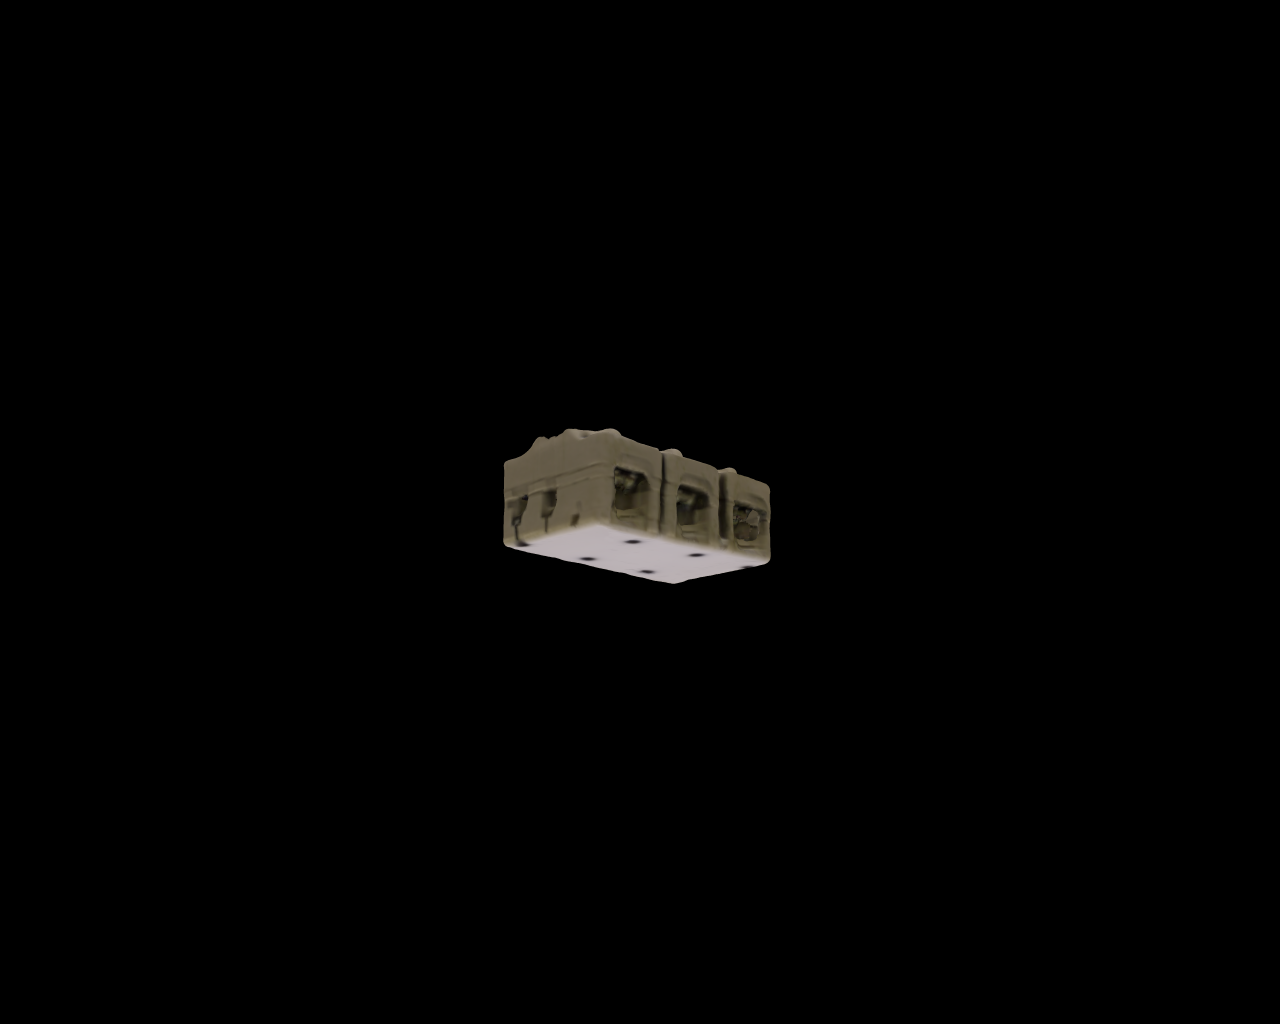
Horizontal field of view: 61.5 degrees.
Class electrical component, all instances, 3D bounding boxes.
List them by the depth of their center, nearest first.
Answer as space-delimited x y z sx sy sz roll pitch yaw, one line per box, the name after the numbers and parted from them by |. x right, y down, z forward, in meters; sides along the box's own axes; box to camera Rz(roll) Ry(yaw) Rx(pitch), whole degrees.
0.001 -0.003 0.650 0.089 0.062 0.150 -14 -20 42 | electrical component
